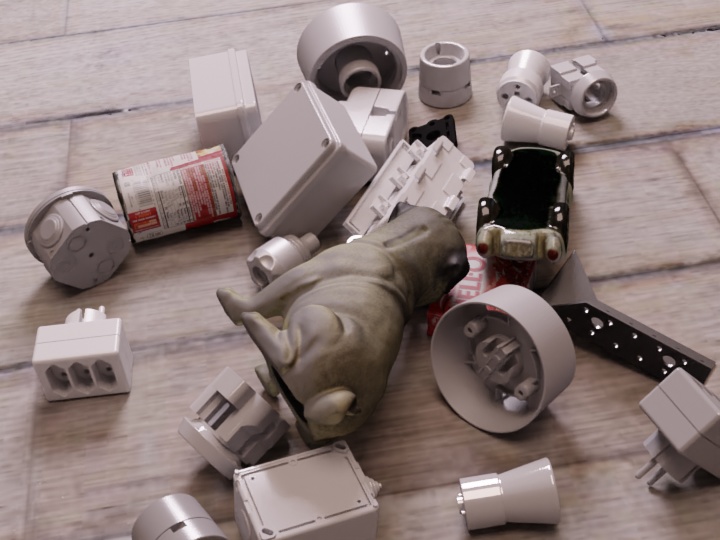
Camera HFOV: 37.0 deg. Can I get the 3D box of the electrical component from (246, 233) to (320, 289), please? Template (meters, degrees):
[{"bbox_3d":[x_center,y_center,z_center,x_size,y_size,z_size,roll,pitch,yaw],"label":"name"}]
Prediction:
[{"bbox_3d":[-0.061,-0.009,0.910,0.043,0.043,0.062,32,53,33],"label":"electrical component"}]

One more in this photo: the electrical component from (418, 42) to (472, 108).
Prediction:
[{"bbox_3d":[0.086,-0.200,1.095,0.055,0.047,0.055,-3,43,3],"label":"electrical component"}]

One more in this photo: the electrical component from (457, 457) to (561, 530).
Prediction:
[{"bbox_3d":[0.098,0.153,0.724,0.065,0.044,0.044,-10,43,2],"label":"electrical component"}]

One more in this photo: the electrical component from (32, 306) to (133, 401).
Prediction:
[{"bbox_3d":[-0.217,0.057,0.851,0.066,0.047,0.076,-6,43,-1],"label":"electrical component"}]

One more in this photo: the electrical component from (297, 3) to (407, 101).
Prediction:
[{"bbox_3d":[-0.005,-0.202,1.066,0.108,0.108,0.060,-11,50,-6],"label":"electrical component"}]

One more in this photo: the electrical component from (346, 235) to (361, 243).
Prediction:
[{"bbox_3d":[0.000,0.000,0.880,0.043,0.062,0.043,-3,43,3],"label":"electrical component"}]

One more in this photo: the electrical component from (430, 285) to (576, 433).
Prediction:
[{"bbox_3d":[0.105,0.062,0.781,0.064,0.099,0.099,-29,48,-32],"label":"electrical component"}]

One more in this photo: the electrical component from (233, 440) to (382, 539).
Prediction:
[{"bbox_3d":[-0.031,0.162,0.716,0.096,0.061,0.061,-13,42,-19],"label":"electrical component"}]

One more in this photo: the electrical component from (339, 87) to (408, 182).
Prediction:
[{"bbox_3d":[0.007,-0.130,1.023,0.059,0.053,0.095,7,45,13],"label":"electrical component"}]

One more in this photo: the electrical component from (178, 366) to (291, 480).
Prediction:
[{"bbox_3d":[-0.092,0.111,0.766,0.057,0.078,0.058,-47,55,-10],"label":"electrical component"}]

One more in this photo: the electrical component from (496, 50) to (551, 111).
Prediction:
[{"bbox_3d":[0.163,-0.187,1.075,0.045,0.045,0.055,11,46,17],"label":"electrical component"}]

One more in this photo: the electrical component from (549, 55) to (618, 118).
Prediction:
[{"bbox_3d":[0.222,-0.181,1.064,0.066,0.048,0.055,-18,37,-14],"label":"electrical component"}]

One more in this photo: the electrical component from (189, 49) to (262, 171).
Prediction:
[{"bbox_3d":[-0.127,-0.154,1.045,0.057,0.078,0.113,-12,43,-3],"label":"electrical component"}]

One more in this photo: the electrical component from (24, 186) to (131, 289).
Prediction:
[{"bbox_3d":[-0.241,-0.027,0.921,0.080,0.080,0.051,-28,53,-22],"label":"electrical component"}]

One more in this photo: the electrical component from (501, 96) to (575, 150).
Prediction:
[{"bbox_3d":[0.172,-0.137,1.026,0.065,0.044,0.044,16,47,15],"label":"electrical component"}]

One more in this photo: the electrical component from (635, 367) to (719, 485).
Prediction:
[{"bbox_3d":[0.219,0.119,0.731,0.075,0.083,0.047,-46,45,13],"label":"electrical component"}]

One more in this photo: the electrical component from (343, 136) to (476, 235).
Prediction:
[{"bbox_3d":[0.048,-0.057,0.926,0.079,0.063,0.121,42,49,-11],"label":"electrical component"}]

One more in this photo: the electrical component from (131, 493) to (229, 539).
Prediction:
[{"bbox_3d":[-0.118,0.180,0.706,0.055,0.055,0.047,-27,43,-21],"label":"electrical component"}]

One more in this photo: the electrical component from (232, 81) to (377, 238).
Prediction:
[{"bbox_3d":[-0.051,-0.092,0.949,0.108,0.056,0.108,-46,41,20],"label":"electrical component"}]
